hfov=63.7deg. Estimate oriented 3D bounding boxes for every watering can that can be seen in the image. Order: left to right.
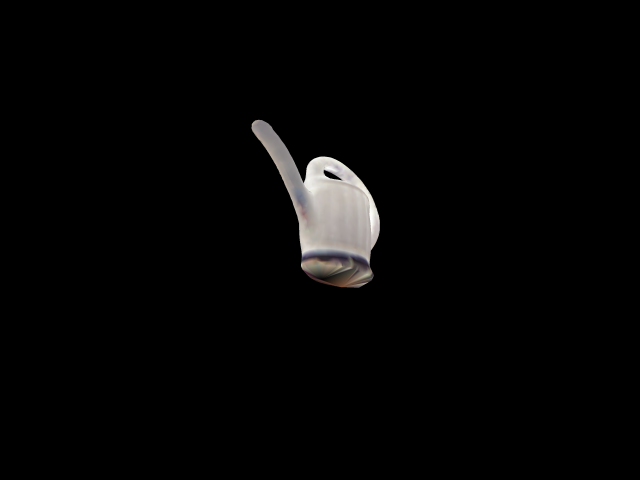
[{"bbox_3d":[0.003,-0.043,0.850,0.103,0.228,0.344,-16,-25,34],"label":"watering can"}]
